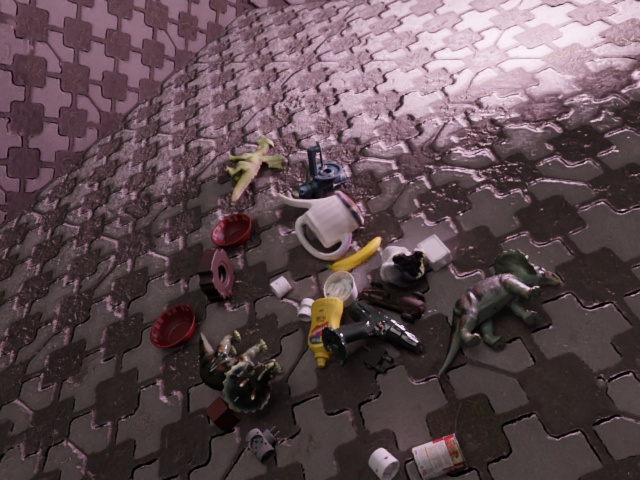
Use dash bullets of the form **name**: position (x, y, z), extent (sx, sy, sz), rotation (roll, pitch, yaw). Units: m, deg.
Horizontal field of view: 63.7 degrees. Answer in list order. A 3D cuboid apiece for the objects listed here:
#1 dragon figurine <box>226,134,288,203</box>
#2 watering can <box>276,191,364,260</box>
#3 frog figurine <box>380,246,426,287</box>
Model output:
- **dragon figurine**: position (-0.252, -0.302, 2.126), extent (0.242, 0.420, 0.119), rotation (-13, -45, 3)
- **watering can**: position (0.005, -0.088, 1.751), extent (0.225, 0.354, 0.102), rotation (-33, -30, -5)
- **frog figurine**: position (0.232, 0.078, 1.514), extent (0.139, 0.122, 0.158), rotation (-33, 6, -21)
